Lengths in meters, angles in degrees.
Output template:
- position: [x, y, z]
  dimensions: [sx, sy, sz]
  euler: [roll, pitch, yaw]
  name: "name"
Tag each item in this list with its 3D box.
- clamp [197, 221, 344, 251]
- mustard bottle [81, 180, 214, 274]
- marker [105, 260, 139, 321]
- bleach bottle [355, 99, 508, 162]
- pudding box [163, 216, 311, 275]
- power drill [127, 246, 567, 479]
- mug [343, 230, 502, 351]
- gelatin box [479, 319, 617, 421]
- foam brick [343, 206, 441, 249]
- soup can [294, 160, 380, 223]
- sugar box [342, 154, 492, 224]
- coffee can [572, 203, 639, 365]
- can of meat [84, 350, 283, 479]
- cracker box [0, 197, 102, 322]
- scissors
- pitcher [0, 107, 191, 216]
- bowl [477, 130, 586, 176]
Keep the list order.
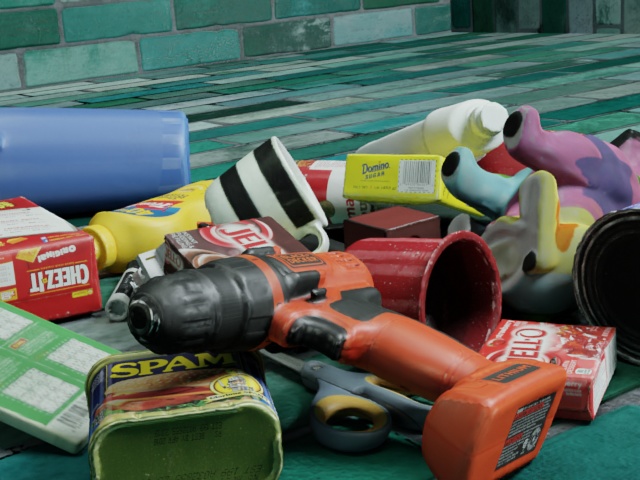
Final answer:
- position: [-0.006, 0.001, 0.954]
  dimensions: [0.210, 0.036, 0.164]
  euler: [6, 16, 21]
  name: "clamp"
- position: [-0.158, -0.010, 0.999]
  dimensions: [0.096, 0.058, 0.191]
  euler: [4, 17, 37]
  name: "mustard bottle"
- position: [-0.160, 0.039, 0.887]
  dimensions: [0.020, 0.020, 0.121]
  euler: [-4, 15, 0]
  name: "marker"
- position: [0.121, -0.094, 1.067]
  dimensions: [0.102, 0.068, 0.251]
  euler: [-10, -4, -20]
  name: "bleach bottle"
- position: [-0.048, 0.027, 0.758]
  dimensions: [0.089, 0.039, 0.114]
  euler: [-12, 35, -30]
  name: "pudding box"
- position: [0.018, 0.058, 0.550]
  dimensions: [0.188, 0.057, 0.184]
  euler: [28, 20, 31]
  name: "power drill"
- position: [0.066, 0.043, 0.696]
  dimensions: [0.082, 0.093, 0.117]
  euler: [1, -16, 41]
  name: "mug"
- position: [0.134, 0.076, 0.639]
  dimensions: [0.073, 0.030, 0.089]
  euler: [2, 16, 24]
  name: "gelatin box"
- position: [0.054, 0.020, 0.785]
  dimensions: [0.052, 0.078, 0.051]
  euler: [-16, 20, -33]
  name: "foam brick"
- position: [0.020, -0.045, 1.062]
  dimensions: [0.102, 0.068, 0.068]
  euler: [4, 17, 26]
  name: "soup can"
- position: [0.103, -0.045, 0.978]
  dimensions: [0.093, 0.048, 0.176]
  euler: [4, -1, 29]
  name: "sugar box"
- position: [0.248, 0.014, 0.697]
  dimensions: [0.140, 0.103, 0.103]
  euler: [-17, 19, -39]
  name: "coffee can"
- position: [-0.073, 0.098, 0.568]
  dimensions: [0.102, 0.057, 0.084]
  euler: [-7, 17, -9]
  name: "can of meat"
- position: [-0.296, 0.023, 0.892]
  dimensions: [0.163, 0.072, 0.214]
  euler: [-11, 15, -28]
  name: "cracker box"
- position: [-0.008, 0.091, 0.652]
  dimensions: [0.202, 0.016, 0.096]
  euler: [7, 19, 39]
  name: "scissors"
- position: [-0.272, -0.088, 1.228]
  dimensions: [0.242, 0.145, 0.149]
  euler: [-2, 26, -7]
  name: "pitcher"
- position: [0.227, -0.082, 1.093]
  dimensions: [0.162, 0.055, 0.162]
  euler: [4, 2, 0]
  name: "bowl"
